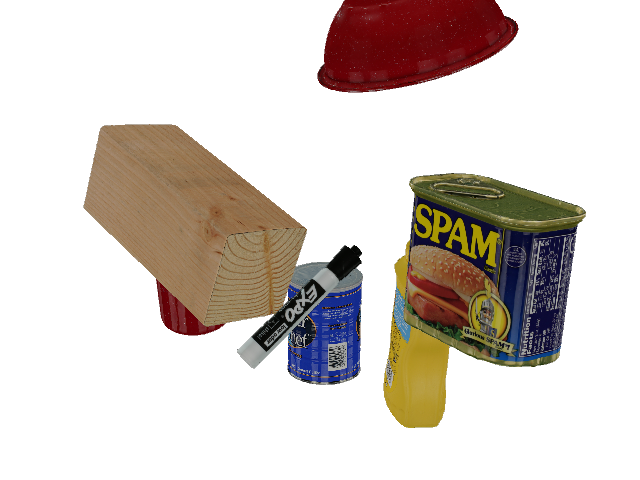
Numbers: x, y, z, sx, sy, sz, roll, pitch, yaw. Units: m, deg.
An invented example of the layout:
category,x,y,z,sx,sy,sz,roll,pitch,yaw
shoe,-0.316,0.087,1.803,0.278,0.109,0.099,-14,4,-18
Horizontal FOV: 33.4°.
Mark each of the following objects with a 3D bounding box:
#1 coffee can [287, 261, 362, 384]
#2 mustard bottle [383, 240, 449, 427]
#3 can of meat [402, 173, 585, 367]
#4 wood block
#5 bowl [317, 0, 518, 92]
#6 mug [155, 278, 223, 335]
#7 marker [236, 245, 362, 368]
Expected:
category,x,y,z,sx,sy,sz,roll,pitch,yaw
coffee can,0.005,0.112,1.460,0.103,0.140,0.103,0,19,0
mustard bottle,0.093,0.071,0.980,0.058,0.192,0.096,0,29,-3
can of meat,0.092,0.015,0.592,0.057,0.084,0.102,-8,20,-33
wood block,-0.118,-0.021,0.964,0.090,0.091,0.206,-7,34,-43
bowl,0.068,-0.171,0.831,0.162,0.055,0.162,-14,24,6
mug,-0.152,0.049,1.213,0.117,0.081,0.093,26,41,36
marker,-0.014,0.048,0.804,0.121,0.020,0.020,-44,10,-11
